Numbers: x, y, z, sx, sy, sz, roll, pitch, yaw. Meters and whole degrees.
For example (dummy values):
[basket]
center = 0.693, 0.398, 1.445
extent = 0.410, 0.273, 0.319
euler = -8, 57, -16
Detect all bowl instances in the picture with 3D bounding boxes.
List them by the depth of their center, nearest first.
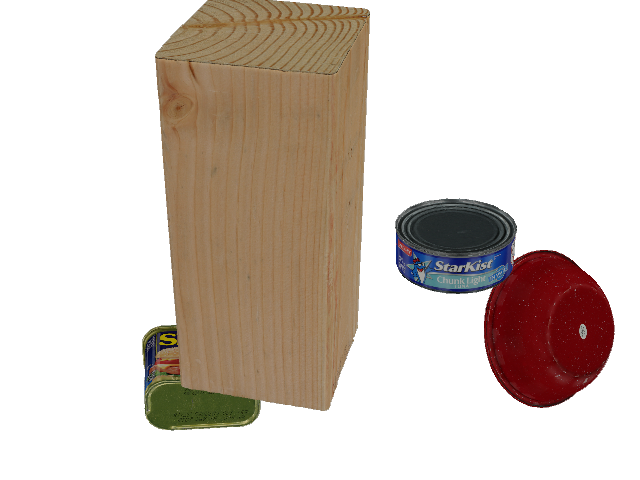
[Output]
[bowl]
center = 0.242, 0.090, 1.070
extent = 0.161, 0.162, 0.055
euler = 0, -1, -32

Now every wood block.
[wood block]
center = -0.028, -0.018, 0.588
extent = 0.091, 0.206, 0.090
euler = 8, 33, 11

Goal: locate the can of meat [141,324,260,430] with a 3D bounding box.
[can of meat]
center = -0.102, 0.117, 0.918
extent = 0.102, 0.057, 0.084
euler = -3, 28, -7

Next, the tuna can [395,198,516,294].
[tuna can]
center = 0.096, 0.003, 0.763
extent = 0.086, 0.034, 0.086
euler = -2, 28, 1
